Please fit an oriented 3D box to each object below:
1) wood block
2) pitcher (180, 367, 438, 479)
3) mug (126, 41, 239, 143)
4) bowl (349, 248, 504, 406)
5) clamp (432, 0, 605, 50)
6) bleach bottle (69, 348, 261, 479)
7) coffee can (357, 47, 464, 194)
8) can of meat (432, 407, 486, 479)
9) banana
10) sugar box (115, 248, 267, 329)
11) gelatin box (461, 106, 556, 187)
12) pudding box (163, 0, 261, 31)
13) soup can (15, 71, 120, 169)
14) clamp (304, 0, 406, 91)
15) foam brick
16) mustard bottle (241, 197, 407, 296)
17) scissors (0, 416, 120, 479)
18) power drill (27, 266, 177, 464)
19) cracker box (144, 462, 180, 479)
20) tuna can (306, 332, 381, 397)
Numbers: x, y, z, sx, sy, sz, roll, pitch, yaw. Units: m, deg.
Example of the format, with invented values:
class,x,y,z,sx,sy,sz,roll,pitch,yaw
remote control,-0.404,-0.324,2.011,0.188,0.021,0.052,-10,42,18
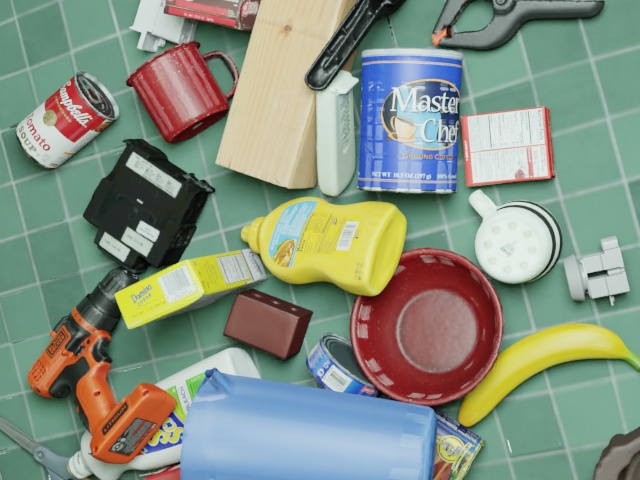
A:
class,x,y,z,sx,sy,sz,roll,pitch,yaw
wood block,-0.028,-0.165,1.124,0.091,0.090,0.206,20,100,17
pitcher,-0.009,0.215,1.063,0.243,0.149,0.145,5,75,9
mug,-0.142,-0.164,1.171,0.117,0.093,0.081,-30,89,-19
bowl,0.115,0.091,1.102,0.162,0.055,0.162,-4,78,21
clamp,0.185,-0.254,1.072,0.172,0.039,0.120,-20,88,19
bleach bottle,-0.178,0.217,1.212,0.251,0.068,0.102,-29,75,19
coffee can,0.091,-0.119,1.080,0.103,0.102,0.140,4,95,18
can of meat,0.113,0.229,1.123,0.084,0.057,0.102,33,103,11
banana,0.223,0.130,1.085,0.198,0.037,0.069,-22,77,18
sugar box,-0.132,0.048,1.128,0.093,0.176,0.048,-24,88,18
gelatin box,0.192,-0.095,1.087,0.089,0.030,0.073,-5,92,20
pudding box,-0.100,-0.246,1.129,0.090,0.113,0.039,16,102,17
soup can,-0.290,-0.137,1.225,0.102,0.068,0.068,-36,83,18
clamp,0.062,-0.254,1.034,0.036,0.209,0.165,35,145,12
foam brick,-0.056,0.091,1.171,0.078,0.053,0.051,20,100,15
mustard bottle,-0.007,0.002,1.127,0.192,0.058,0.096,7,68,37
scissors,-0.335,0.281,1.295,0.202,0.016,0.096,16,94,16
power drill,-0.236,0.143,1.200,0.184,0.057,0.188,-52,49,9
cracker box,-0.067,0.305,1.181,0.214,0.072,0.164,-21,88,18
tuna can,0.028,0.138,1.129,0.086,0.086,0.034,39,106,12
